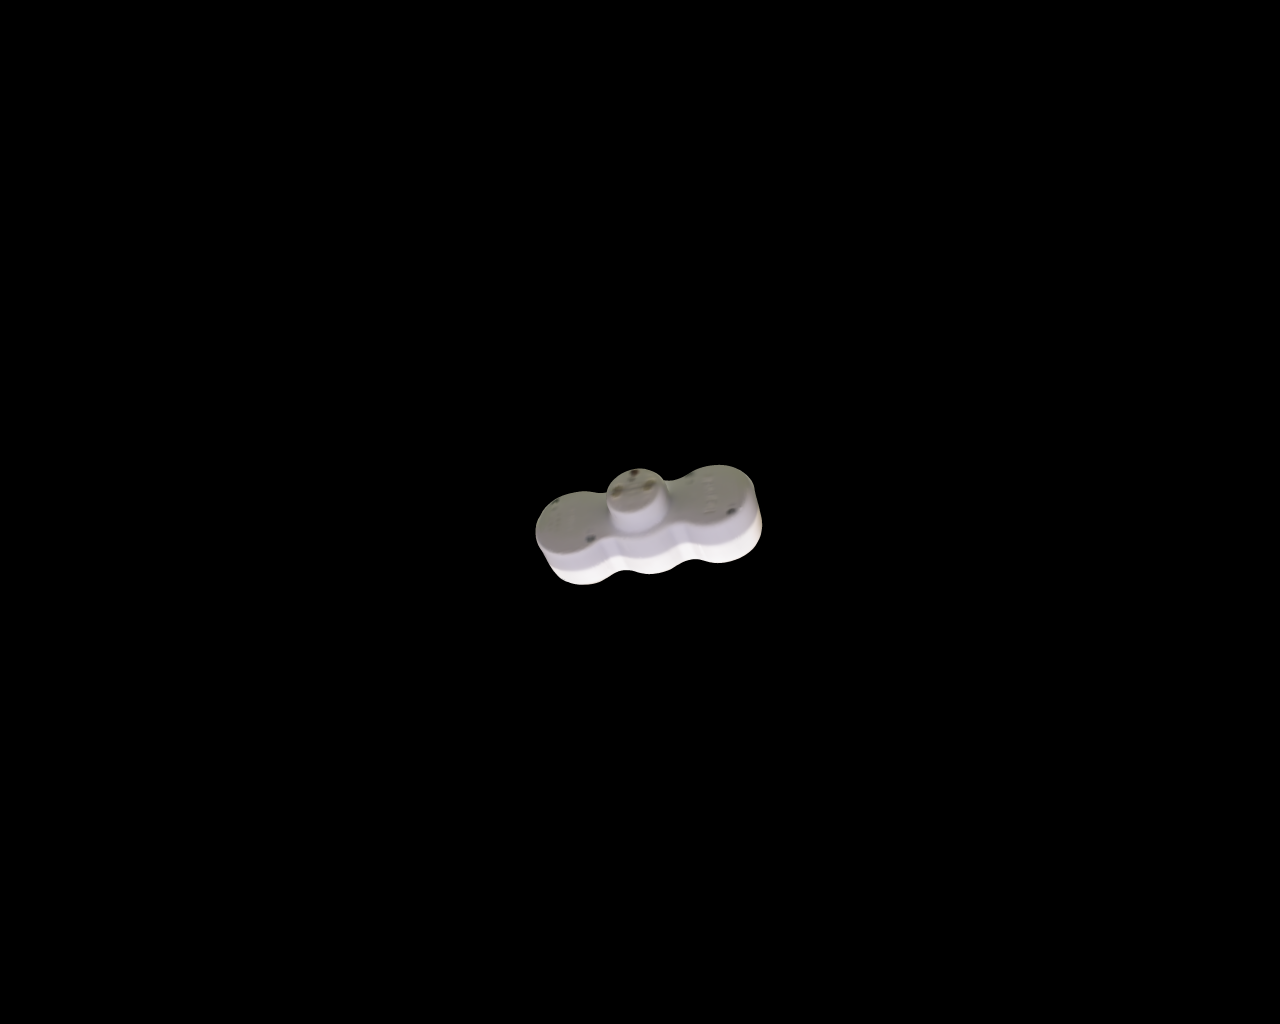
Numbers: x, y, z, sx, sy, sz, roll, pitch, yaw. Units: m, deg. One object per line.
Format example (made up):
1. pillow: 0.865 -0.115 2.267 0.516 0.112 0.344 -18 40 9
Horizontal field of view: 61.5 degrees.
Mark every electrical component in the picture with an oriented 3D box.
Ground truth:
1. electrical component: 0.001 -0.003 0.650 0.138 0.052 0.073 -10 -43 11
